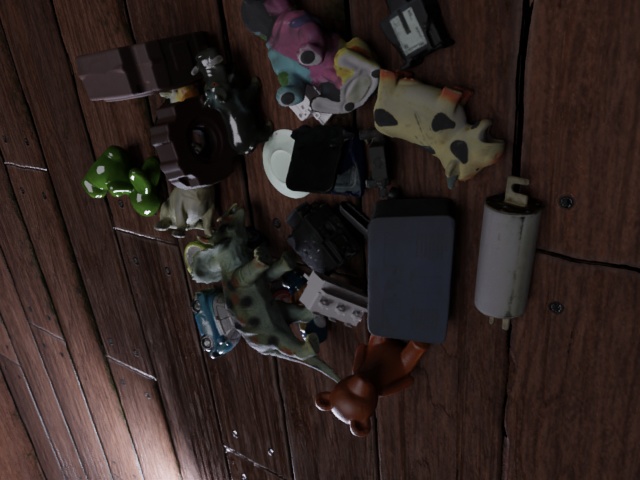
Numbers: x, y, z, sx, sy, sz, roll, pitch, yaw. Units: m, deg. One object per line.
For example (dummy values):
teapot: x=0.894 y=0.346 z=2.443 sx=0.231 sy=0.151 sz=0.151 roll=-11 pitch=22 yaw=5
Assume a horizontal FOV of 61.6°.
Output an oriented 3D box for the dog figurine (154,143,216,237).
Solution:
dog figurine: x=-0.279 y=-0.112 z=1.138 sx=0.173 sy=0.121 sz=0.190 roll=14 pitch=103 yaw=43

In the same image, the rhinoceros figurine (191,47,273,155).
rhinoceros figurine: x=-0.159 y=-0.244 z=0.949 sx=0.073 sy=0.112 sz=0.190 roll=-1 pitch=120 yaw=42

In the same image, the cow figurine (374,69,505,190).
cow figurine: x=0.164 y=-0.155 z=0.754 sx=0.195 sy=0.085 sz=0.127 roll=27 pitch=121 yaw=23

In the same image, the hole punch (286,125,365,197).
hole punch: x=0.017 y=-0.128 z=0.895 sx=0.142 sy=0.092 sz=0.115 roll=11 pitch=90 yaw=45

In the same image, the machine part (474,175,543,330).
machine part: x=0.266 y=0.024 z=0.771 sx=0.079 sy=0.079 sz=0.242 roll=15 pitch=122 yaw=33

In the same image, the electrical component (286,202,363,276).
electrical component: x=-0.002 y=-0.003 z=0.968 sx=0.134 sy=0.058 sz=0.115 roll=51 pitch=149 yaw=5

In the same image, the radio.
radio: x=0.143 y=0.050 z=0.856 sx=0.131 sy=0.073 sz=0.229 roll=2 pitch=116 yaw=10

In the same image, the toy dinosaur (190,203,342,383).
toy dinosaur: x=-0.111 y=0.128 z=1.013 sx=0.192 sy=0.131 sz=0.404 roll=-21 pitch=95 yaw=33

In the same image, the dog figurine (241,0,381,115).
dog figurine: x=-0.019 y=-0.304 z=0.818 sx=0.108 sy=0.191 sz=0.219 roll=-59 pitch=39 yaw=44

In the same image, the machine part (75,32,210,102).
machine part: x=-0.310 y=-0.312 z=0.970 sx=0.202 sy=0.201 sz=0.087 roll=8 pitch=120 yaw=36

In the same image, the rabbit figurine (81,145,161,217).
rabbit figurine: x=-0.432 y=-0.137 z=1.247 sx=0.170 sy=0.121 sz=0.159 roll=44 pitch=128 yaw=-13

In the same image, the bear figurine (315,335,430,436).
bear figurine: x=0.090 y=0.232 z=0.941 sx=0.120 sy=0.196 sz=0.131 roll=32 pitch=128 yaw=26

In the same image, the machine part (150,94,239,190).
machine part: x=-0.228 y=-0.181 z=0.999 sx=0.056 sy=0.179 sz=0.179 roll=-2 pitch=111 yaw=37

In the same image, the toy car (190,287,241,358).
toy car: x=-0.223 y=0.182 z=1.245 sx=0.103 sy=0.109 sz=0.161 roll=-18 pitch=90 yaw=20

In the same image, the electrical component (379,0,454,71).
electrical component: x=0.122 y=-0.301 z=0.734 sx=0.075 sy=0.048 sz=0.119 roll=-25 pitch=96 yaw=43

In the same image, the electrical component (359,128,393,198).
electrical component: x=0.088 y=-0.124 z=0.846 sx=0.045 sy=0.078 sz=0.102 roll=-3 pitch=115 yaw=18

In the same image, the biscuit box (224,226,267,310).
biscuit box: x=-0.160 y=0.072 z=1.150 sx=0.059 sy=0.063 sz=0.202 roll=29 pitch=127 yaw=25

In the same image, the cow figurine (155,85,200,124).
cow figurine: x=-0.291 y=-0.253 z=1.083 sx=0.098 sy=0.068 sz=0.167 roll=44 pitch=132 yaw=21

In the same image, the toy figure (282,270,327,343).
toy figure: x=-0.027 y=0.131 z=1.076 sx=0.058 sy=0.064 sz=0.154 roll=-17 pitch=99 yaw=6
